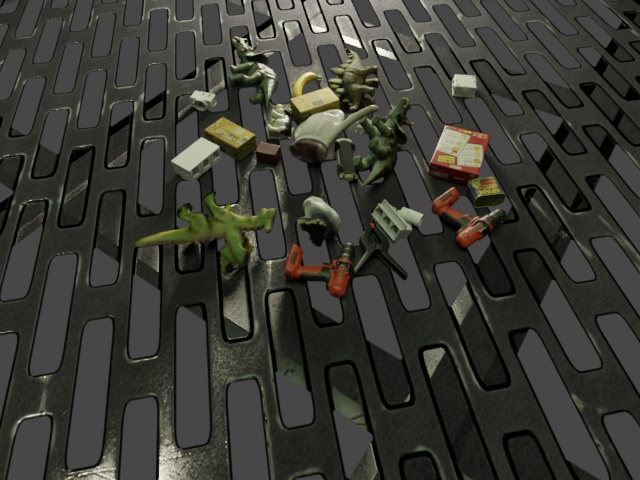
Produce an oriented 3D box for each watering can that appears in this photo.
[{"bbox_3d":[0.027,-0.377,1.790,0.347,0.102,0.229,-1,51,41],"label":"watering can"}]

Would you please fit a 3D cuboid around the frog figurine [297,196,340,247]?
[{"bbox_3d":[0.005,-0.080,1.595,0.136,0.120,0.163,34,42,-14],"label":"frog figurine"}]

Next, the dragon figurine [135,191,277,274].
[{"bbox_3d":[-0.315,-0.004,1.547,0.414,0.119,0.246,-32,65,-22],"label":"dragon figurine"}]
